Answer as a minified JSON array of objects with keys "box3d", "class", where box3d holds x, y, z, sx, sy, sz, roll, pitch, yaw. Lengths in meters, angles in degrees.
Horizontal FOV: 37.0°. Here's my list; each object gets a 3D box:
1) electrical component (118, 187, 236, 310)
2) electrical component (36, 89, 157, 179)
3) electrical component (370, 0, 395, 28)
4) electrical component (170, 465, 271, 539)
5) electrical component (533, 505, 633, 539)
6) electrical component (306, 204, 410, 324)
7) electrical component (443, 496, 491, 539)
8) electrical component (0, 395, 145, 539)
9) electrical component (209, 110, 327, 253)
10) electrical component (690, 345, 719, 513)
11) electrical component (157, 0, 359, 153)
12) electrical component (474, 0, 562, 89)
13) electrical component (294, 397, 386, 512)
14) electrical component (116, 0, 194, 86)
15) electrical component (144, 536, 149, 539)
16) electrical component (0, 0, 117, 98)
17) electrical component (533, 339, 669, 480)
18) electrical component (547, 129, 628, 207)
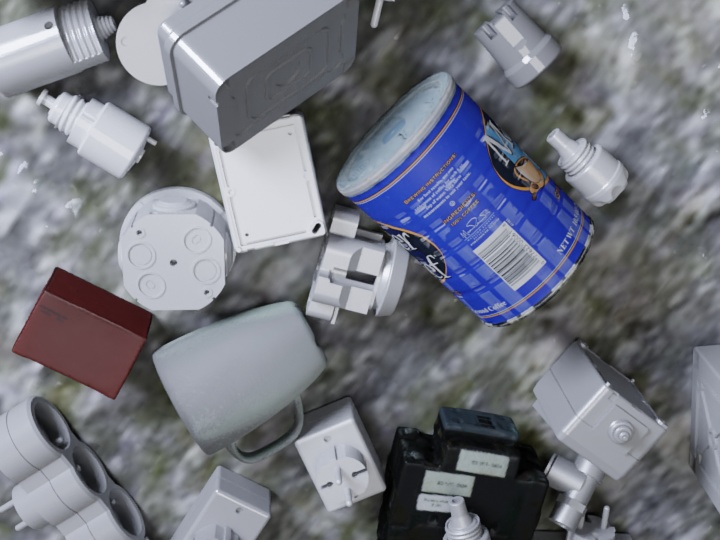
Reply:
[{"box3d":[-0.125,-0.013,0.731,0.080,0.051,0.080,-1,109,-4],"class":"electrical component"},{"box3d":[-0.174,-0.093,0.704,0.078,0.040,0.040,31,104,-14],"class":"electrical component"},{"box3d":[0.008,-0.193,0.681,0.066,0.047,0.076,11,108,-8],"class":"electrical component"},{"box3d":[-0.106,0.204,0.795,0.047,0.075,0.083,29,105,-14],"class":"electrical component"},{"box3d":[0.178,0.216,0.838,0.083,0.047,0.075,3,109,-6],"class":"electrical component"},{"box3d":[0.000,0.000,0.743,0.057,0.058,0.078,14,108,-6],"class":"electrical component"},{"box3d":[0.075,0.190,0.767,0.035,0.035,0.061,-15,108,1],"class":"electrical component"},{"box3d":[-0.227,0.164,0.783,0.074,0.052,0.138,-32,109,6],"class":"electrical component"},{"box3d":[-0.062,-0.067,0.716,0.062,0.061,0.096,-12,102,-1],"class":"electrical component"},{"box3d":[0.283,0.121,0.782,0.056,0.108,0.108,-5,110,0],"class":"electrical component"},{"box3d":[-0.061,-0.136,0.655,0.113,0.078,0.057,-38,72,-19],"class":"electrical component"},{"box3d":[0.103,-0.149,0.709,0.040,0.040,0.046,-42,101,10],"class":"electrical component"},{"box3d":[-0.014,0.143,0.781,0.047,0.076,0.065,-23,110,3],"class":"electrical component"},{"box3d":[-0.102,-0.175,0.664,0.052,0.073,0.138,33,104,-15],"class":"electrical component"},{"box3d":[-0.194,0.268,0.817,0.121,0.063,0.078,-29,109,6],"class":"electrical component"},{"box3d":[-0.194,-0.143,0.683,0.081,0.043,0.043,-19,110,2],"class":"electrical component"},{"box3d":[0.170,0.105,0.772,0.062,0.096,0.061,36,103,-15],"class":"electrical component"},{"box3d":[0.154,-0.074,0.742,0.061,0.035,0.035,40,102,-14],"class":"electrical component"}]
